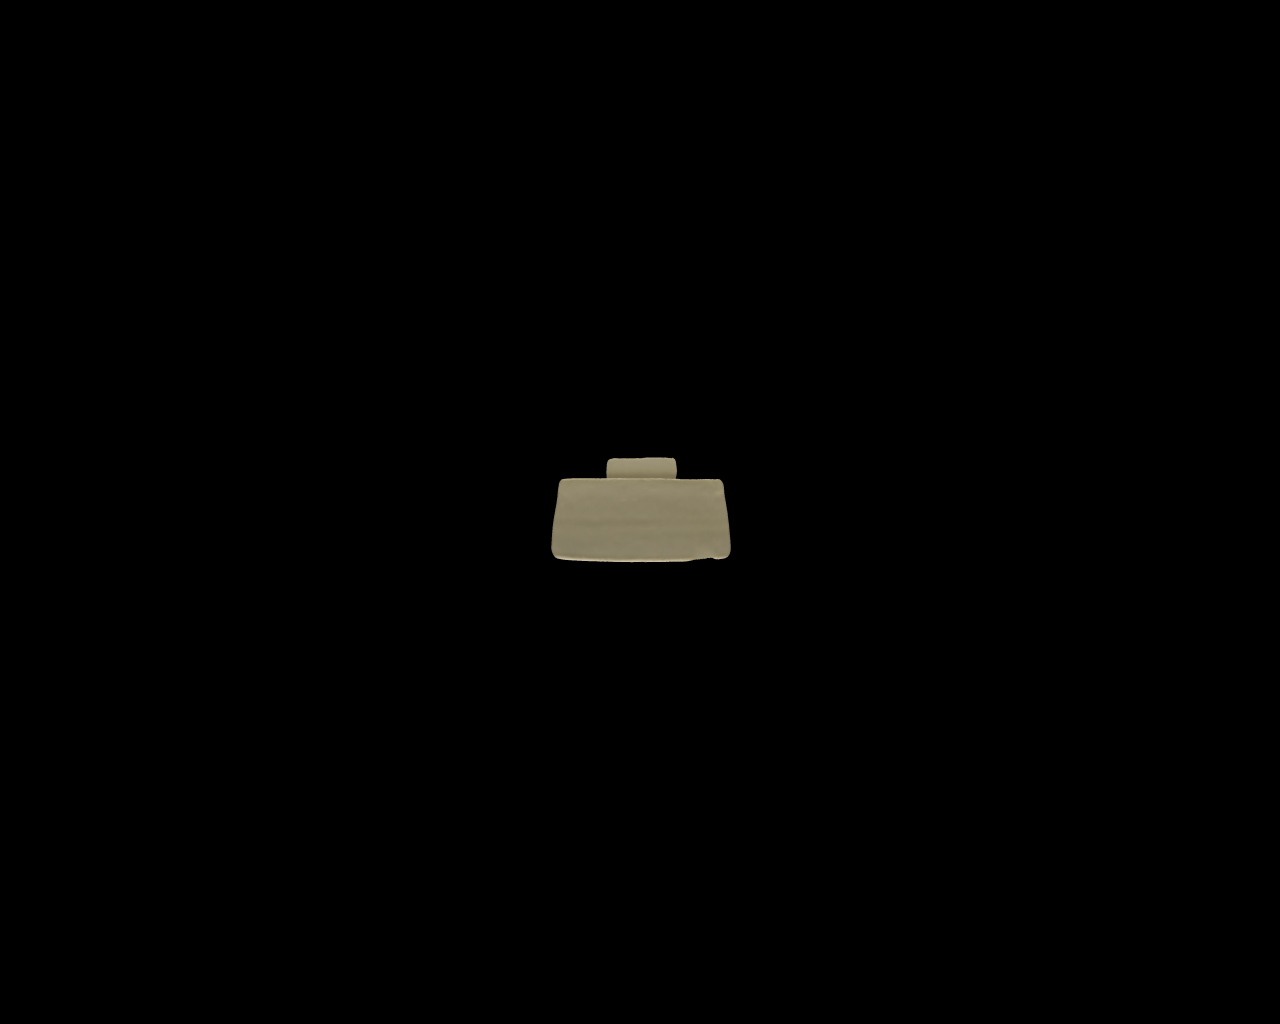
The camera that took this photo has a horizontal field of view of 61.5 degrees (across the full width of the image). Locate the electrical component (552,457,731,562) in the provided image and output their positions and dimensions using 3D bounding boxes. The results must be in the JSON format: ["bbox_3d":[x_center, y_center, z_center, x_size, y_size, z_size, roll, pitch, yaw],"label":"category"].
[{"bbox_3d":[0.001,-0.003,0.650,0.108,0.060,0.108,0,0,0],"label":"electrical component"}]
